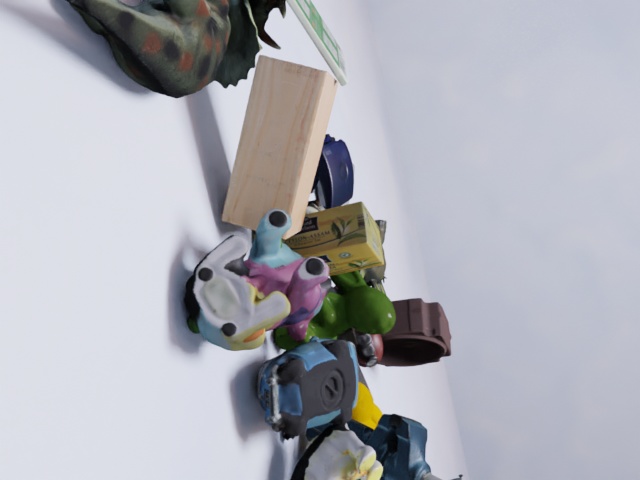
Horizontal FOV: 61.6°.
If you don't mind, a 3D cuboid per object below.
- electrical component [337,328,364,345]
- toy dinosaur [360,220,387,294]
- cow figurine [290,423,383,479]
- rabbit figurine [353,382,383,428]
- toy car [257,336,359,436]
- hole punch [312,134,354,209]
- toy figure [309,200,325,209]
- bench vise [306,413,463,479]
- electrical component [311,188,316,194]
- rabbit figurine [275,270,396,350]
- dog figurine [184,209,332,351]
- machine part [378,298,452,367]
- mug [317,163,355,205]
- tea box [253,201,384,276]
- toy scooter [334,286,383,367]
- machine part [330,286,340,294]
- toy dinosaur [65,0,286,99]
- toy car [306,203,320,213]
[{"bbox_3d":[0.028,0.157,0.916,0.078,0.102,0.045,-25,99,-83],"label":"electrical component"},{"bbox_3d":[0.107,0.053,1.249,0.471,0.105,0.198,-1,86,-72],"label":"toy dinosaur"},{"bbox_3d":[-0.009,0.306,0.668,0.098,0.167,0.068,33,-20,46],"label":"cow figurine"},{"bbox_3d":[0.070,0.316,0.895,0.162,0.122,0.173,11,68,-77],"label":"rabbit figurine"},{"bbox_3d":[-0.026,0.186,0.692,0.161,0.103,0.109,-5,90,-48],"label":"toy car"},{"bbox_3d":[0.014,-0.118,0.949,0.142,0.092,0.115,-32,142,-57],"label":"hole punch"},{"bbox_3d":[-0.006,-0.044,1.011,0.064,0.058,0.154,43,6,22],"label":"toy figure"},{"bbox_3d":[0.055,0.349,0.736,0.128,0.224,0.240,40,68,-58],"label":"bench vise"},{"bbox_3d":[-0.028,-0.120,1.045,0.094,0.021,0.063,-48,125,-70],"label":"electrical component"},{"bbox_3d":[0.034,0.114,0.826,0.159,0.170,0.121,-83,155,-46],"label":"rabbit figurine"},{"bbox_3d":[-0.063,0.076,0.653,0.108,0.191,0.219,46,-22,19],"label":"dog figurine"},{"bbox_3d":[0.183,0.212,1.193,0.201,0.201,0.087,57,29,-51],"label":"machine part"},{"bbox_3d":[0.030,-0.113,1.130,0.109,0.081,0.107,48,42,-70],"label":"mug"},{"bbox_3d":[-0.002,0.009,0.782,0.098,0.170,0.068,43,38,-60],"label":"tea box"},{"bbox_3d":[0.074,0.173,1.040,0.135,0.075,0.183,-152,-141,-83],"label":"toy scooter"},{"bbox_3d":[0.003,0.080,0.937,0.039,0.084,0.138,-51,133,-14],"label":"machine part"},{"bbox_3d":[-0.149,-0.223,0.573,0.405,0.131,0.192,-69,144,-51],"label":"toy dinosaur"},{"bbox_3d":[-0.002,-0.003,0.936,0.056,0.073,0.201,47,3,27],"label":"toy car"}]
